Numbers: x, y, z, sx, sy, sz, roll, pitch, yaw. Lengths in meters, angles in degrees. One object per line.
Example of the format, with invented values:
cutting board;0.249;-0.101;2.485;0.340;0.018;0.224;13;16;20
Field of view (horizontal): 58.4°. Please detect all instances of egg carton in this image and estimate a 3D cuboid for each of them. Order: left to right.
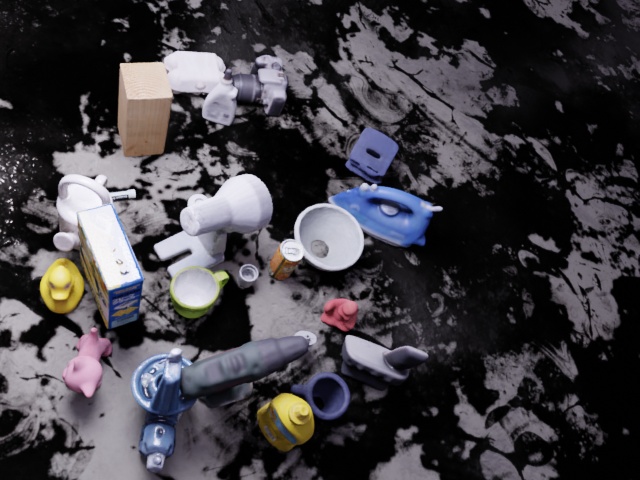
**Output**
egg carton;-0.303;-0.406;1.404;0.151;0.069;0.107;-5;66;-23

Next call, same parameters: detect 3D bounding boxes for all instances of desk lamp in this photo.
desk lamp;-0.214;-0.026;1.160;0.204;0.213;0.118;-30;77;-30

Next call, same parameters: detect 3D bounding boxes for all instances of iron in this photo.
iron;0.159;-0.082;1.375;0.258;0.141;0.118;20;59;-11

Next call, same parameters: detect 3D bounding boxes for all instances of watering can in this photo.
watering can;-0.449;-0.055;1.096;0.101;0.194;0.173;1;64;-20

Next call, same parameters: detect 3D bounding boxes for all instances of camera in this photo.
camera;-0.156;-0.399;1.439;0.137;0.100;0.143;-1;65;-21

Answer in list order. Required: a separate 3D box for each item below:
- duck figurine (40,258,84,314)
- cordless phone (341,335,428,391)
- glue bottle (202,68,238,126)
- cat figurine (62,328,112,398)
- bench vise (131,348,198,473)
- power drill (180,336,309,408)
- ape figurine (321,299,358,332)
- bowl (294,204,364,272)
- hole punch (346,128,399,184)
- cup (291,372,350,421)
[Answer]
duck figurine;-0.486;0.077;1.078;0.078;0.086;0.104;1;64;-20
cordless phone;0.131;0.234;1.177;0.148;0.185;0.094;21;59;-10
glue bottle;-0.226;-0.338;1.338;0.078;0.173;0.037;16;60;-12
cat figurine;-0.414;0.218;1.015;0.067;0.117;0.128;13;60;-14
bench vise;-0.255;0.279;0.985;0.122;0.219;0.207;-8;67;-24
power drill;-0.149;0.242;1.051;0.230;0.208;0.075;-13;69;-26
ape figurine;0.053;0.156;1.241;0.076;0.092;0.077;-22;74;-28
bowl;0.012;0.005;1.313;0.168;0.074;0.167;9;62;-17
hole punch;0.135;-0.215;1.462;0.109;0.091;0.101;29;58;-5
cup;-0.010;0.315;1.135;0.118;0.095;0.091;15;60;-13
